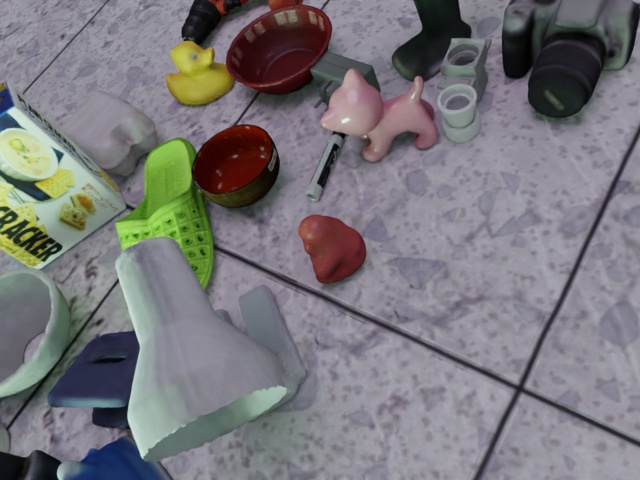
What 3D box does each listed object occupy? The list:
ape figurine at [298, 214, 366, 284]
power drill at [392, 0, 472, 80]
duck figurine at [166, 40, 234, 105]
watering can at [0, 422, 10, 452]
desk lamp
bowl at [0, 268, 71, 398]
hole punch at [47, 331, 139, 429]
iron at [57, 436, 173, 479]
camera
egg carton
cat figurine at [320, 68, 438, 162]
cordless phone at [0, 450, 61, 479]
[{"bbox_3d":[0.006,0.002,0.616,0.076,0.092,0.078,2,61,23],"label":"ape figurine"},{"bbox_3d":[0.113,-0.300,0.688,0.229,0.209,0.075,-36,54,-3],"label":"power drill"},{"bbox_3d":[-0.191,-0.258,0.860,0.104,0.086,0.077,-10,57,16],"label":"duck figurine"},{"bbox_3d":[-0.445,0.216,0.600,0.172,0.195,0.101,-21,54,9],"label":"watering can"},{"bbox_3d":[-0.099,0.101,0.521,0.118,0.214,0.202,-30,54,2],"label":"desk lamp"},{"bbox_3d":[-0.369,0.122,0.703,0.167,0.075,0.167,-10,57,16],"label":"bowl"},{"bbox_3d":[-0.222,0.144,0.619,0.108,0.091,0.101,-6,58,19],"label":"hole punch"},{"bbox_3d":[-0.184,0.274,0.493,0.118,0.142,0.257,-31,54,2],"label":"iron"},{"bbox_3d":[0.266,-0.215,0.642,0.142,0.101,0.137,16,67,29],"label":"camera"},{"bbox_3d":[-0.315,-0.161,0.859,0.149,0.070,0.107,28,73,33],"label":"egg carton"},{"bbox_3d":[0.067,-0.154,0.672,0.127,0.118,0.067,-16,55,12],"label":"cat figurine"},{"bbox_3d":[-0.322,0.262,0.529,0.094,0.185,0.148,6,62,25],"label":"cordless phone"}]
